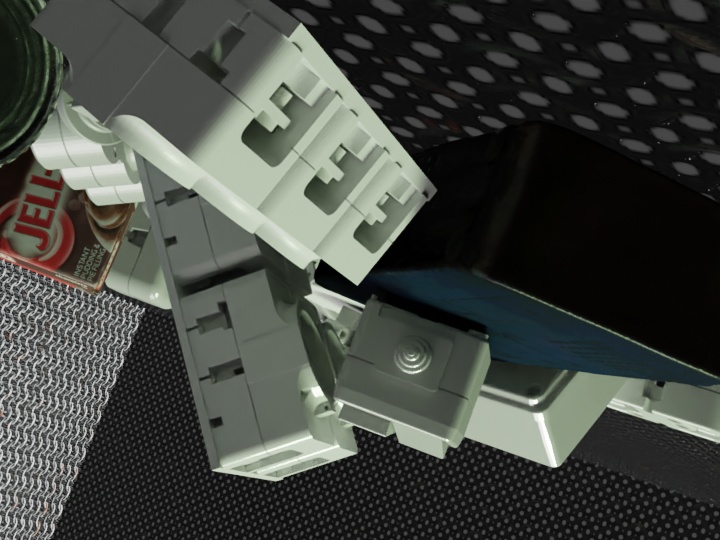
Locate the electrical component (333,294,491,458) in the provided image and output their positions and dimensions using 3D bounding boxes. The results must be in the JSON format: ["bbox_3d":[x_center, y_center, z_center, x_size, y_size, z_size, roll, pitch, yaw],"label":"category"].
[{"bbox_3d":[0.026,0.055,0.534,0.062,0.061,0.096,19,172,11],"label":"electrical component"}]

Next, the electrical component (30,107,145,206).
[{"bbox_3d":[-0.135,-0.076,0.630,0.074,0.052,0.138,-5,170,4],"label":"electrical component"}]

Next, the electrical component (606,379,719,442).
[{"bbox_3d":[0.202,0.069,0.701,0.095,0.059,0.054,16,171,30],"label":"electrical component"}]

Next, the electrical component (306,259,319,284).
[{"bbox_3d":[-0.046,-0.022,0.687,0.055,0.066,0.048,6,148,-38],"label":"electrical component"}]

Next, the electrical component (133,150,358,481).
[{"bbox_3d":[-0.057,0.013,0.588,0.060,0.186,0.105,-19,163,8],"label":"electrical component"}]

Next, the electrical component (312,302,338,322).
[{"bbox_3d":[-0.024,0.036,1.008,0.063,0.079,0.121,52,166,-8],"label":"electrical component"}]

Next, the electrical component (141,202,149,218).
[{"bbox_3d":[-0.132,-0.055,0.780,0.043,0.043,0.081,23,171,-18],"label":"electrical component"}]

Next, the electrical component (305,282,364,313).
[{"bbox_3d":[0.000,0.000,0.766,0.109,0.056,0.109,15,170,36],"label":"electrical component"}]

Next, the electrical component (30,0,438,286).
[{"bbox_3d":[-0.042,-0.055,0.406,0.089,0.061,0.150,39,180,26],"label":"electrical component"}]

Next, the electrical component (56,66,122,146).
[{"bbox_3d":[-0.120,-0.087,0.539,0.055,0.048,0.066,3,161,44],"label":"electrical component"}]

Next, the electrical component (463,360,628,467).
[{"bbox_3d":[0.102,0.056,0.672,0.109,0.109,0.056,13,135,43],"label":"electrical component"}]

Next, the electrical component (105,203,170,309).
[{"bbox_3d":[-0.171,-0.018,0.934,0.059,0.095,0.053,19,171,15],"label":"electrical component"}]

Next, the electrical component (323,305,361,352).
[{"bbox_3d":[0.012,0.056,0.739,0.055,0.048,0.066,24,175,38],"label":"electrical component"}]
